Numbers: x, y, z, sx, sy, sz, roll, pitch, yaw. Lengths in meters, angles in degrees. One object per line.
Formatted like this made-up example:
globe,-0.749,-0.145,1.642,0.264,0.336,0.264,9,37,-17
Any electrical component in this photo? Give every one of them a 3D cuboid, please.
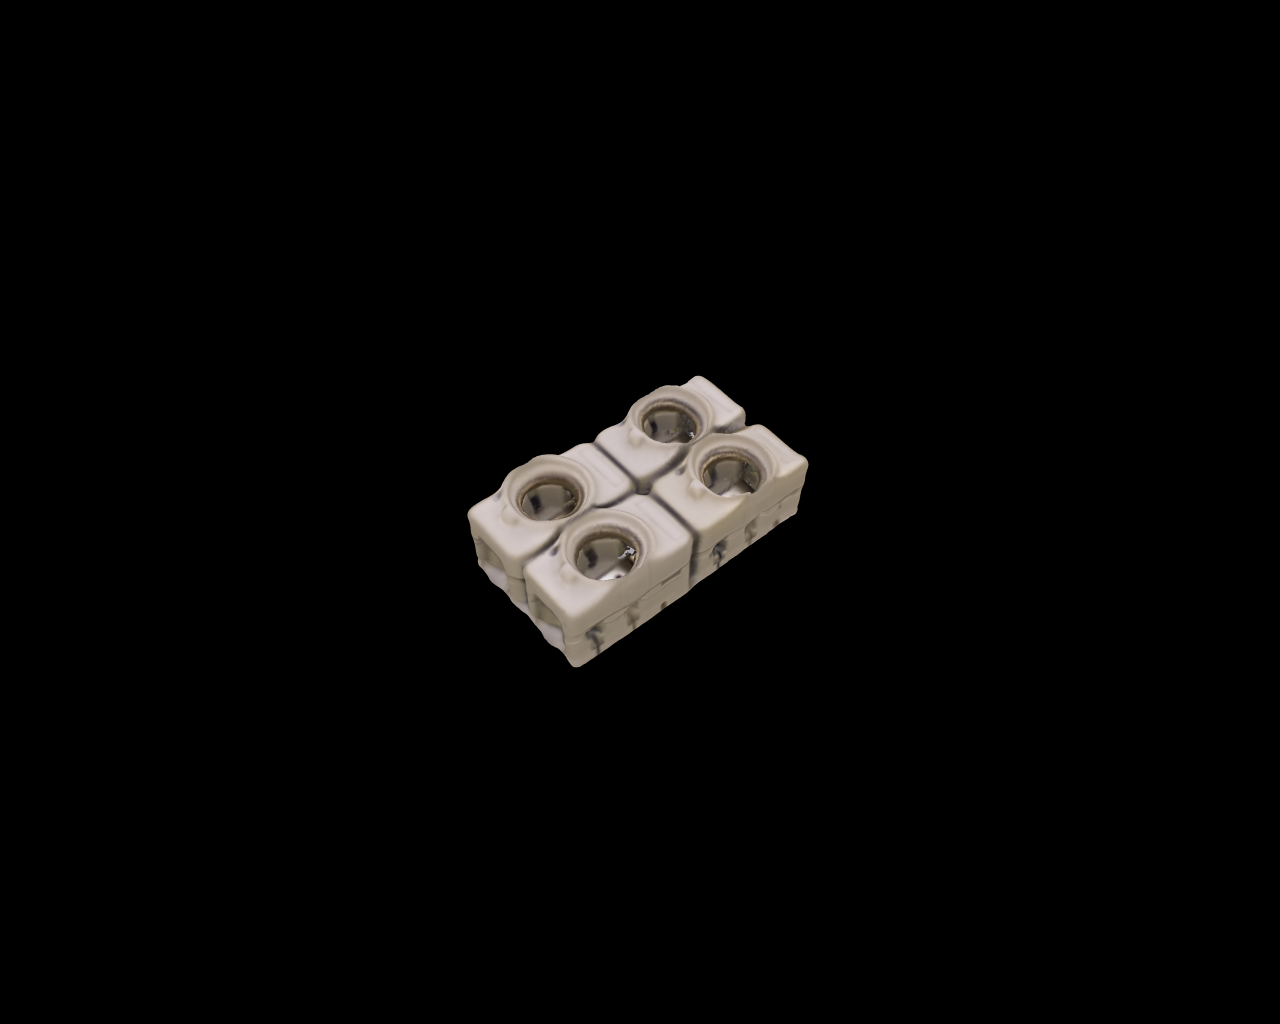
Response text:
electrical component,0.001,-0.003,0.650,0.186,0.060,0.105,-33,58,-24
